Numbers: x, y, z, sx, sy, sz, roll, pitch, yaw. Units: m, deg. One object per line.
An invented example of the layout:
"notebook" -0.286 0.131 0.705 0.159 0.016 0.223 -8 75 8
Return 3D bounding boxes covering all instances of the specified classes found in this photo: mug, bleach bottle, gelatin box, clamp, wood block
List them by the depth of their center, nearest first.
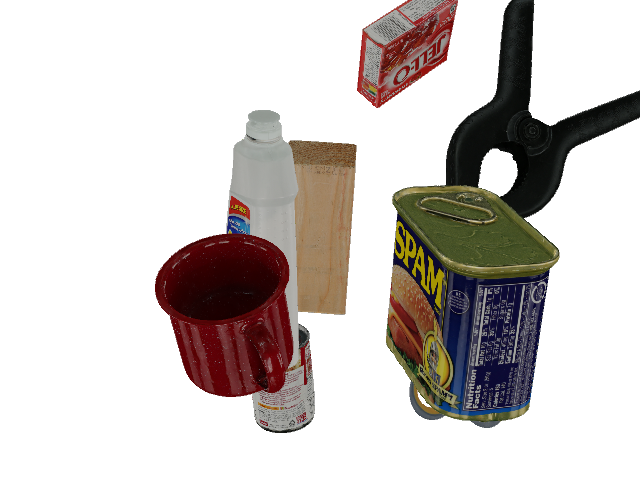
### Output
"clamp" 0.149 -0.070 0.722 0.120 0.171 0.039 27 -7 3
"mug" -0.056 0.061 0.743 0.093 0.081 0.117 -27 43 -21
"gelatin box" 0.073 -0.163 0.894 0.089 0.030 0.073 -36 -26 -24
"bleach bottle" -0.056 -0.003 0.988 0.068 0.251 0.103 -9 32 -19
"wood block" -0.004 -0.018 1.392 0.090 0.206 0.091 4 25 0

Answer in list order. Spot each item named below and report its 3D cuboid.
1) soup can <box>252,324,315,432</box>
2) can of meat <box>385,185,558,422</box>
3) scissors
"soup can" -0.042 0.147 1.153 0.068 0.102 0.068 -3 24 1
"can of meat" 0.070 0.029 0.528 0.057 0.084 0.102 -3 24 -15
"scissors" 0.112 0.089 1.002 0.096 0.202 0.016 -13 -34 -10
